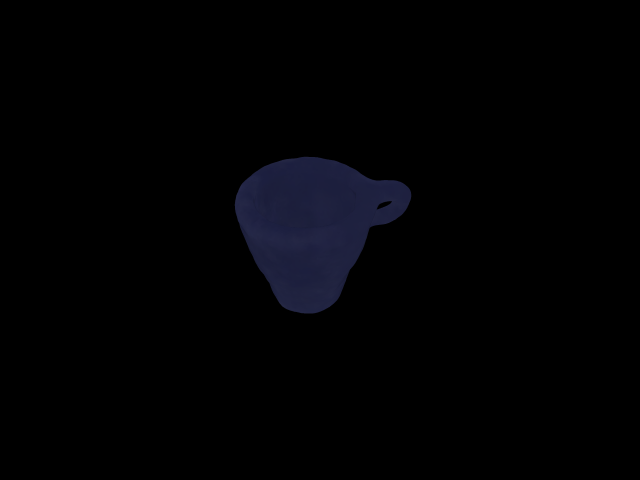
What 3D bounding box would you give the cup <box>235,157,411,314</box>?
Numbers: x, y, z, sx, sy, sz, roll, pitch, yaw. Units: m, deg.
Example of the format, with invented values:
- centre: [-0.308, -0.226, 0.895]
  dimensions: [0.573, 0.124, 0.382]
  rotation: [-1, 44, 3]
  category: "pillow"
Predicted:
- centre: [0.004, 0.001, 0.400]
  dimensions: [0.118, 0.095, 0.091]
  rotation: [-10, 43, -11]
  category: "cup"
